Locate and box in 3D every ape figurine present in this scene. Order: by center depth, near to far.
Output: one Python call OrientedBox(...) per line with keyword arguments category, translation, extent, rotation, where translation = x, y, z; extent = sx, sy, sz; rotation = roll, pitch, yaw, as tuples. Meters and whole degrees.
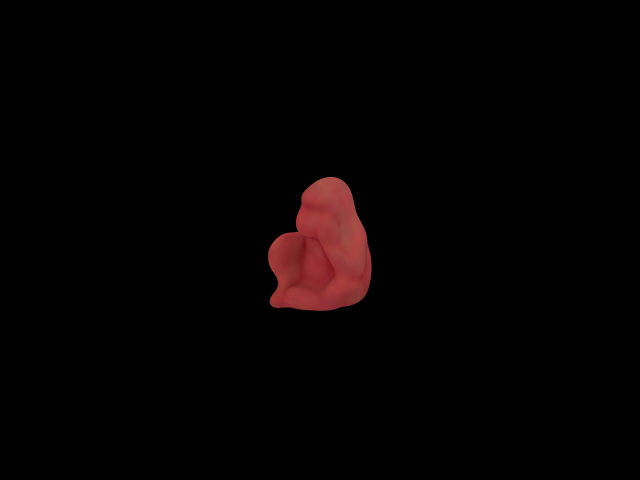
OrientedBox(category="ape figurine", translation=(0.004, 0.001, 0.400), extent=(0.076, 0.092, 0.077), rotation=(-12, 23, -31))
